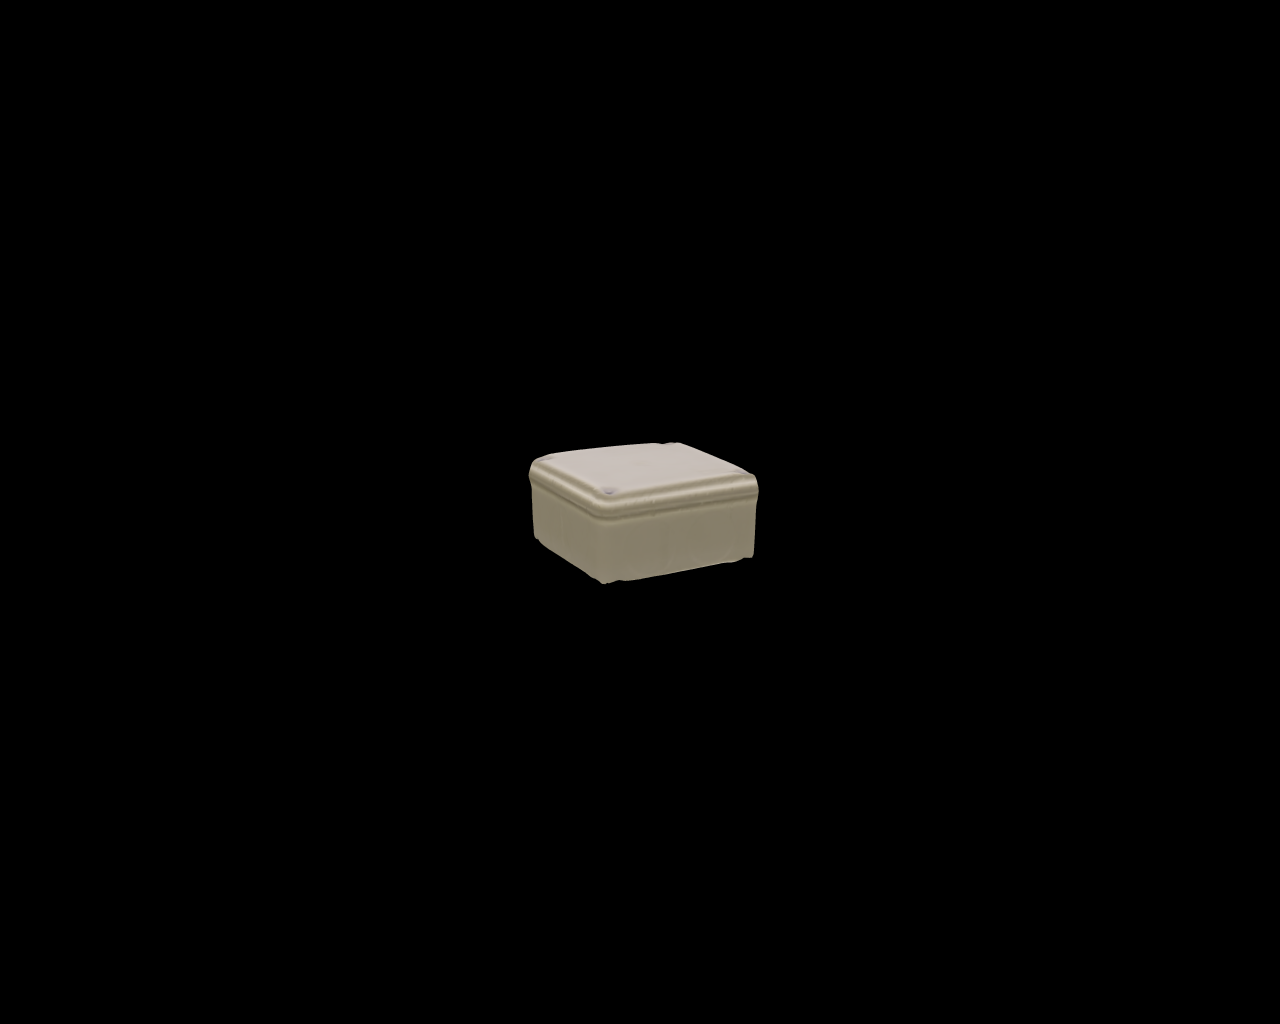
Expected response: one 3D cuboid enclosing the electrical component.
[{"bbox_3d":[0.001,-0.003,0.650,0.109,0.056,0.109,-8,18,-26],"label":"electrical component"}]
